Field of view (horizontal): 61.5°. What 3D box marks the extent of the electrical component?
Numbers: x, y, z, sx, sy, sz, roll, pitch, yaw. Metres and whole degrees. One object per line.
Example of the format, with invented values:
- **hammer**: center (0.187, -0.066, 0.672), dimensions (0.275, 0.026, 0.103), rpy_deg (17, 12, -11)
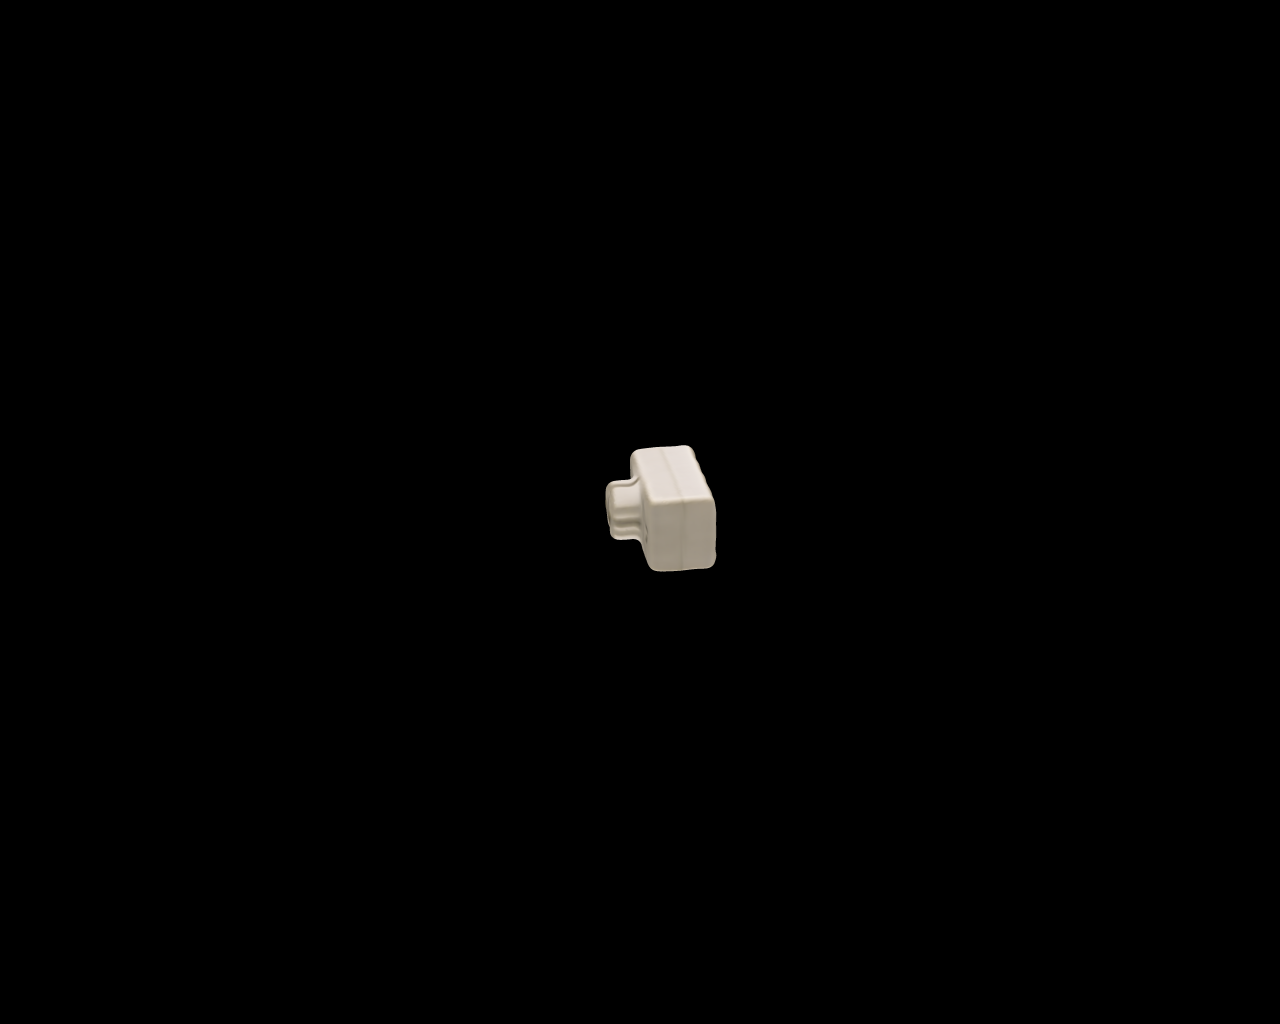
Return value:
- **electrical component**: center (0.001, -0.003, 0.650), dimensions (0.076, 0.047, 0.083), rpy_deg (-3, 26, -7)
